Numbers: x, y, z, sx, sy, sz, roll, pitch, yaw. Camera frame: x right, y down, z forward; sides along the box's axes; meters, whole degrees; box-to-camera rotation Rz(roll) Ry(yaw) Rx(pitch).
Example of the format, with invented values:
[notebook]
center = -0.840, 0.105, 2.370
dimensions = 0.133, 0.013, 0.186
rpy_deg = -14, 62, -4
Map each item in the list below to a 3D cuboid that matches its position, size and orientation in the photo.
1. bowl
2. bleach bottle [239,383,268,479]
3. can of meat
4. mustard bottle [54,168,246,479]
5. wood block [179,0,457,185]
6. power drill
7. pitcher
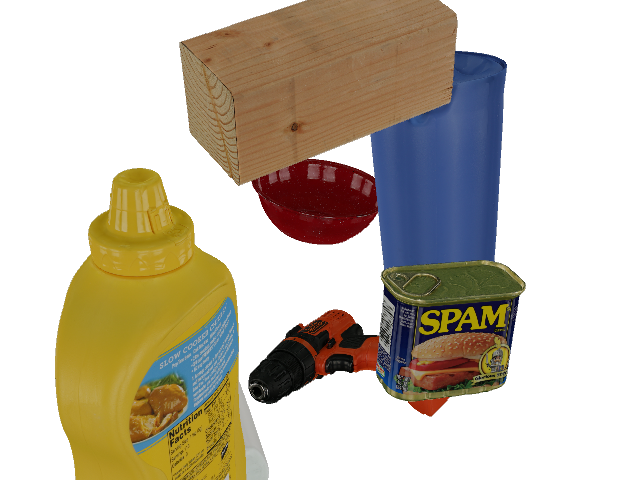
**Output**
[bowl]
center = -0.004, -0.040, 1.243
dimensions = 0.162, 0.055, 0.162
rpy_deg = 7, 27, -4
[bleach bottle]
center = -0.123, 0.087, 0.798
dimensions = 0.102, 0.251, 0.068
rpy_deg = -22, -41, -8
[can of meat]
center = 0.092, 0.066, 0.780
dimensions = 0.102, 0.084, 0.057
rpy_deg = -4, 24, -18
[mustard bottle]
center = -0.070, 0.060, 0.450
dimensions = 0.058, 0.192, 0.096
rpy_deg = 15, 32, 25
[wood block]
center = 0.001, -0.135, 0.869
dimensions = 0.205, 0.091, 0.090
rpy_deg = -23, 47, -22
[power drill]
center = 0.040, 0.128, 1.094
dimensions = 0.188, 0.057, 0.184
rpy_deg = 8, 23, 28
[pitcher]
center = 0.117, -0.062, 1.047
dimensions = 0.149, 0.243, 0.145
rpy_deg = -14, 25, -23
